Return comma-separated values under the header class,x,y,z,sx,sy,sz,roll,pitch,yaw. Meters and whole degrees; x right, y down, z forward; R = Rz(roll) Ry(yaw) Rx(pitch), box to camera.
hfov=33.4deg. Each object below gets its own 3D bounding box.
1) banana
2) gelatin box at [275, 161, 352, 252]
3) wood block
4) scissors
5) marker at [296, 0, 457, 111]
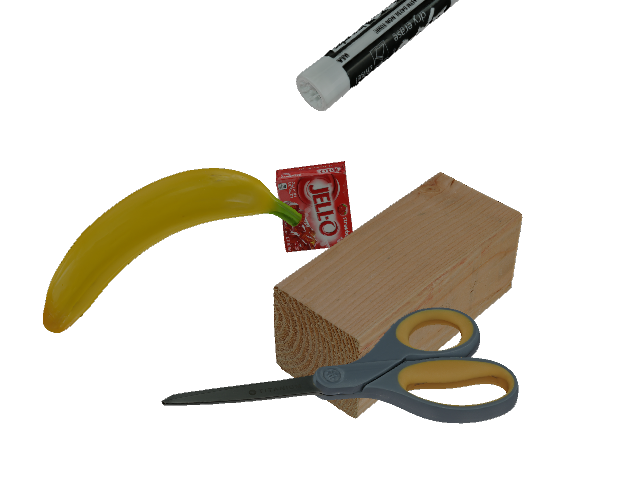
class,x,y,z,sx,sy,sz,roll,pitch,yaw
banana,-0.115,-0.002,0.733,0.198,0.069,0.037,-24,9,6
gelatin box,-0.006,-0.034,1.110,0.073,0.089,0.030,-6,30,1
wood block,0.065,0.040,0.878,0.091,0.090,0.205,30,48,32
scissors,0.015,0.070,0.628,0.202,0.016,0.096,4,37,2
marker,0.039,-0.099,0.471,0.121,0.020,0.020,-41,16,-19
